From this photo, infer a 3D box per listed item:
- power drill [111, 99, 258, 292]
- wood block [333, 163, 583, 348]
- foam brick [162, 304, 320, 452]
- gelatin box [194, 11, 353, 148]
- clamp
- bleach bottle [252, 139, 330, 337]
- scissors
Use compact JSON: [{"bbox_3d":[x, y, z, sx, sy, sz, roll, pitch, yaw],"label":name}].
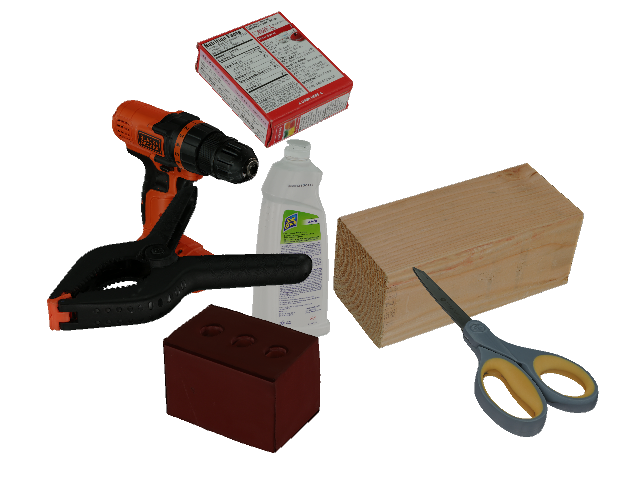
[{"bbox_3d":[-0.139,-0.042,1.115,0.185,0.188,0.057,25,36,32],"label":"power drill"},{"bbox_3d":[0.124,0.011,0.978,0.205,0.090,0.091,-17,42,-22],"label":"wood block"},{"bbox_3d":[-0.045,0.079,0.620,0.078,0.051,0.052,15,28,25],"label":"foam brick"},{"bbox_3d":[-0.033,-0.114,0.745,0.073,0.089,0.030,-29,-28,-28],"label":"gelatin box"},{"bbox_3d":[-0.135,0.017,0.879,0.209,0.036,0.165,-20,38,-32],"label":"clamp"},{"bbox_3d":[-0.030,-0.001,1.327,0.102,0.251,0.068,-8,23,-33],"label":"bleach bottle"},{"bbox_3d":[0.137,0.074,0.796,0.096,0.016,0.202,-1,31,-10],"label":"scissors"}]
